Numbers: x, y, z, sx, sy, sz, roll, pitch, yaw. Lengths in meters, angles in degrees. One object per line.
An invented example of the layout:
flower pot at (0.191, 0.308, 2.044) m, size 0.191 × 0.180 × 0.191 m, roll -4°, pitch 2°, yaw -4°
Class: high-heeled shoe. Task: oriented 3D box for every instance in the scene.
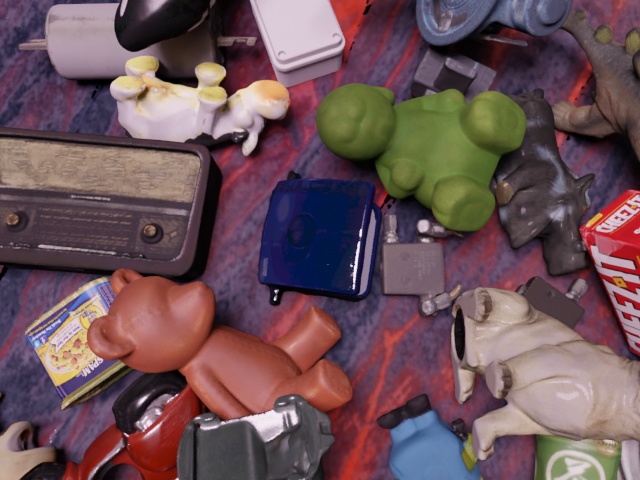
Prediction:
high-heeled shoe at (-0.151, -0.252, 0.527) m, size 0.145 × 0.249 × 0.086 m, roll -46°, pitch 123°, yaw 2°

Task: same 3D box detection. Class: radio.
radio at (-0.221, -0.032, 0.532) m, size 0.230 × 0.073 × 0.131 m, roll 5°, pitch 81°, yaw 2°

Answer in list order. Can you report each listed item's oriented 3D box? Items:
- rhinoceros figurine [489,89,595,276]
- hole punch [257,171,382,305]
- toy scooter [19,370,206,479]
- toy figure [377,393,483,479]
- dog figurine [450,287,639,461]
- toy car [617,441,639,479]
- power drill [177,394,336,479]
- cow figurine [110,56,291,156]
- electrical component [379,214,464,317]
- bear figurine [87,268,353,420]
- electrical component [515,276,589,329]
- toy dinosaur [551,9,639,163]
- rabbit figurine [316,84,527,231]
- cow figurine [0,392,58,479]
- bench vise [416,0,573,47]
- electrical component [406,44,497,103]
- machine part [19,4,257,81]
rhinoceros figurine at (0.215, -0.056, 0.540) m, size 0.112 × 0.073 × 0.190 m, roll -9°, pitch 78°, yaw -12°
hole punch at (-0.001, -0.002, 0.521) m, size 0.116 × 0.092 × 0.142 m, roll 8°, pitch 83°, yaw 6°
toy scooter at (-0.164, 0.213, 0.486) m, size 0.184 × 0.075 × 0.135 m, roll -41°, pitch 103°, yaw -18°
toy figure at (0.117, 0.229, 0.479) m, size 0.082 × 0.089 × 0.180 m, roll -38°, pitch 67°, yaw 36°
dog figurine at (0.221, 0.104, 0.464) m, size 0.191 × 0.121 × 0.172 m, roll 0°, pitch 43°, yaw -1°
toy car at (0.306, 0.248, 0.477) m, size 0.056 × 0.073 × 0.201 m, roll -10°, pitch 80°, yaw -2°
power drill at (-0.050, 0.230, 0.435) m, size 0.232 × 0.086 × 0.207 m, roll -13°, pitch 119°, yaw -3°
cow figurine at (-0.116, -0.124, 0.546) m, size 0.167 × 0.098 × 0.068 m, roll 6°, pitch 48°, yaw -6°
electrical component at (0.099, 0.025, 0.535) m, size 0.078 × 0.045 × 0.102 m, roll 6°, pitch 80°, yaw 0°
bear figurine at (-0.084, 0.083, 0.464) m, size 0.132 × 0.120 × 0.195 m, roll -39°, pitch 112°, yaw 14°
electrical component at (0.225, 0.068, 0.538) m, size 0.063 × 0.021 × 0.094 m, roll 39°, pitch 83°, yaw 7°
toy dinosaur at (0.342, -0.050, 0.471) m, size 0.105 × 0.198 × 0.471 m, roll -33°, pitch 79°, yaw -2°
rabbit figurine at (0.073, -0.102, 0.495) m, size 0.170 × 0.159 × 0.121 m, roll 17°, pitch 107°, yaw -22°
cow figurine at (-0.340, 0.199, 0.487) m, size 0.195 × 0.085 × 0.127 m, roll 3°, pitch 74°, yaw -2°
bench vise at (0.106, -0.255, 0.497) m, size 0.240 × 0.128 × 0.224 m, roll 7°, pitch 39°, yaw -27°
electrical component at (0.129, -0.156, 0.531) m, size 0.075 × 0.119 × 0.047 m, roll 26°, pitch 79°, yaw 7°
machine part at (-0.188, -0.208, 0.565) m, size 0.243 × 0.079 × 0.079 m, roll -2°, pitch 80°, yaw 0°
